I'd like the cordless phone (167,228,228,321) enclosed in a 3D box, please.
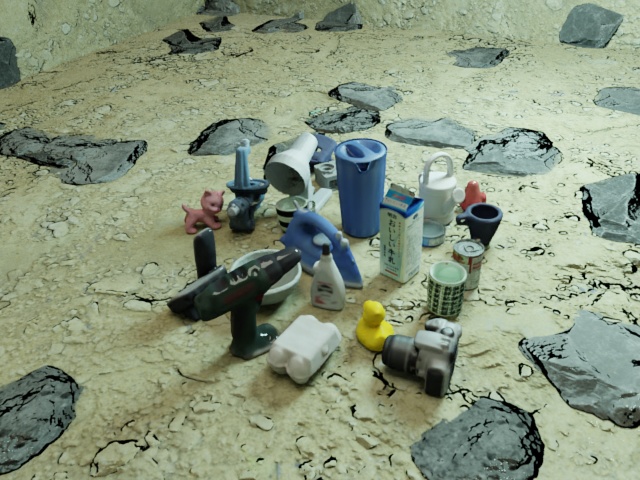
[{"bbox_3d":[-0.279,0.071,1.274,0.093,0.185,0.148,19,41,29],"label":"cordless phone"}]

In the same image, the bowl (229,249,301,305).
[{"bbox_3d":[-0.124,0.097,1.320,0.167,0.075,0.167,-2,35,2],"label":"bowl"}]

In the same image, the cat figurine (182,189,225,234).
[{"bbox_3d":[-0.315,-0.089,1.565,0.128,0.118,0.067,-13,36,-13],"label":"cat figurine"}]

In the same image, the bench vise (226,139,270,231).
[{"bbox_3d":[-0.196,-0.148,1.550,0.121,0.220,0.207,-6,35,-4],"label":"bench vise"}]

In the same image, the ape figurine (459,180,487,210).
[{"bbox_3d":[0.421,-0.123,1.578,0.077,0.092,0.076,6,36,13],"label":"ape figurine"}]

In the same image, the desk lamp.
[{"bbox_3d":[-0.056,-0.175,1.584,0.117,0.214,0.203,12,38,21],"label":"desk lamp"}]

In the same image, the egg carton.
[{"bbox_3d":[-0.030,0.217,1.146,0.107,0.069,0.150,18,40,28],"label":"egg carton"}]

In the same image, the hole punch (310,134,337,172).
[{"bbox_3d":[-0.005,-0.277,1.833,0.108,0.091,0.101,25,44,34],"label":"hole punch"}]

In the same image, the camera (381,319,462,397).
[{"bbox_3d":[0.196,0.209,1.111,0.136,0.101,0.143,11,37,19],"label":"camera"}]

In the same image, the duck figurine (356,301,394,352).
[{"bbox_3d":[0.114,0.171,1.186,0.077,0.086,0.104,-11,36,-11],"label":"duck figurine"}]

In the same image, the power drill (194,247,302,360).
[{"bbox_3d":[-0.134,0.131,1.155,0.230,0.209,0.075,-21,39,-23],"label":"power drill"}]

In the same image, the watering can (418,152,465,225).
[{"bbox_3d":[0.319,-0.141,1.521,0.172,0.194,0.101,26,44,35],"label":"watering can"}]

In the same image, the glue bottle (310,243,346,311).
[{"bbox_3d":[0.015,0.077,1.252,0.078,0.173,0.037,6,36,13],"label":"glue bottle"}]

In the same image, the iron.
[{"bbox_3d":[0.013,0.005,1.383,0.119,0.141,0.257,-29,42,-32],"label":"iron"}]

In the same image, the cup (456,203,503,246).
[{"bbox_3d":[0.397,-0.032,1.446,0.118,0.095,0.091,-7,35,-5],"label":"cup"}]
